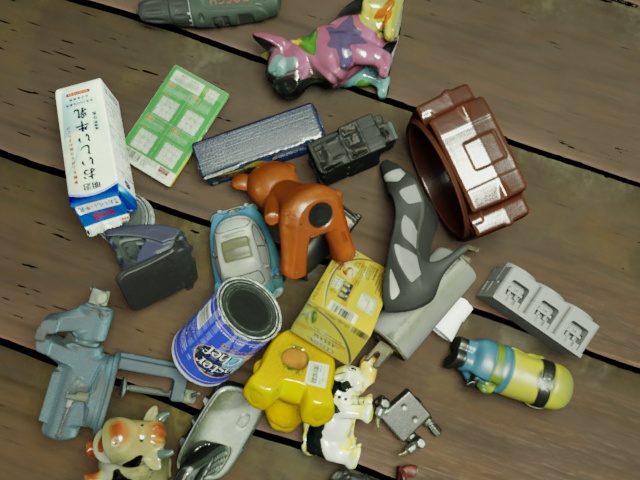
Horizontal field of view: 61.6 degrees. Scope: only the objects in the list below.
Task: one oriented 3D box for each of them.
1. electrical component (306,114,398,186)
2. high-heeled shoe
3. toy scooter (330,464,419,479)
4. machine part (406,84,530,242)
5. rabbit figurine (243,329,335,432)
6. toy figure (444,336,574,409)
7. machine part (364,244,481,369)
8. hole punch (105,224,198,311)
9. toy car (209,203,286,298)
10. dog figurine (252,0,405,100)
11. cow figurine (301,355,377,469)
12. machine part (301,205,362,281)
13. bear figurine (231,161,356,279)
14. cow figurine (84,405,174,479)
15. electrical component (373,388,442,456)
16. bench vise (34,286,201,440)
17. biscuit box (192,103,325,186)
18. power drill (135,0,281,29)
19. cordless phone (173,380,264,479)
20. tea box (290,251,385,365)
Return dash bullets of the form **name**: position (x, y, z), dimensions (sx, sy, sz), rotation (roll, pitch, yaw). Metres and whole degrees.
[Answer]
- **electrical component**: position (0.049, -0.137, 0.817), dimensions (0.134, 0.115, 0.058), rotation (-24, 87, 0)
- **high-heeled shoe**: position (0.111, -0.009, 0.801), dimensions (0.145, 0.086, 0.249), rotation (-36, 49, 7)
- **toy scooter**: position (0.081, 0.387, 0.793), dimensions (0.184, 0.075, 0.135), rotation (16, 86, -2)
- **machine part**: position (0.201, -0.101, 0.771), dimensions (0.087, 0.201, 0.201), rotation (-25, 86, 2)
- **rabbit figurine**: position (-0.047, 0.205, 0.780), dimensions (0.122, 0.173, 0.162), rotation (6, 43, -5)
- **toy figure**: position (0.283, 0.199, 0.801), dimensions (0.180, 0.089, 0.082), rotation (22, 92, 0)
- **machine part**: position (0.153, 0.094, 0.806), dimensions (0.079, 0.079, 0.243), rotation (42, 78, 3)
- **hole punch**: position (-0.250, 0.029, 0.801), dimensions (0.116, 0.142, 0.092), rotation (-23, 58, -20)
- **toy car**: position (-0.114, 0.022, 0.812), dimensions (0.109, 0.103, 0.161), rotation (-13, 87, -2)
- **dog figurine**: position (0.011, -0.307, 0.839), dimensions (0.219, 0.108, 0.191), rotation (11, 86, 4)
- **cow figurine**: position (0.032, 0.249, 0.811), dimensions (0.098, 0.068, 0.167), rotation (13, 84, 7)
- **machine part**: position (-0.002, -0.003, 0.846), dimensions (0.084, 0.039, 0.139), rotation (36, 84, -5)
- **bear figurine**: position (-0.047, -0.042, 0.793), dimensions (0.120, 0.196, 0.131), rotation (-19, 114, -26)
- **cow figurine**: position (-0.256, 0.302, 0.749), dimensions (0.127, 0.194, 0.085), rotation (-13, 52, -8)
- **electrical component**: position (0.128, 0.274, 0.817), dimensions (0.078, 0.045, 0.102), rotation (-36, 86, -1)
- **bench vise**: position (-0.296, 0.189, 0.795), dimensions (0.240, 0.129, 0.223), rotation (16, 75, -19)
- **biscuit box**: position (-0.092, -0.149, 0.846), dimensions (0.203, 0.059, 0.063), rotation (-19, 84, -1)
- **power drill**: position (-0.176, -0.444, 0.863), dimensions (0.232, 0.086, 0.207), rotation (3, 81, -1)
- **cordless phone**: position (-0.152, 0.274, 0.749), dimensions (0.089, 0.184, 0.146), rotation (30, 86, 7)
- **tea box**: position (0.036, 0.086, 0.770), dimensions (0.098, 0.170, 0.068), rotation (32, 121, 4)
